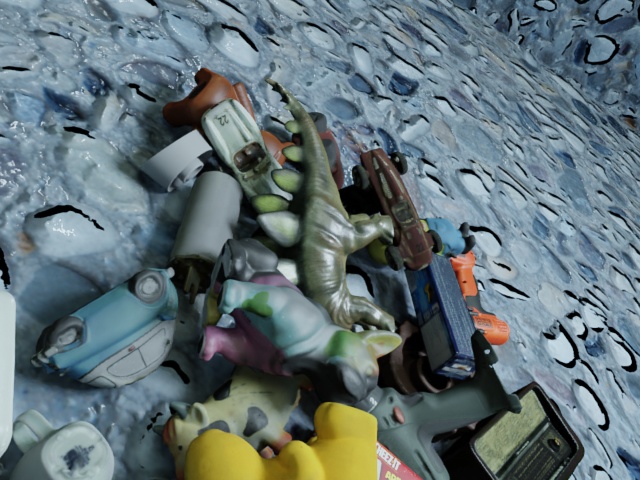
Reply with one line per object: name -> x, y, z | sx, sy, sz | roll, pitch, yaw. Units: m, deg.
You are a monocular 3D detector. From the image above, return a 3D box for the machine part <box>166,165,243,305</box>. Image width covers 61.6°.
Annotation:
machine part -> -0.155, -0.014, 0.741 | 0.079, 0.079, 0.243 | 23, 42, -19

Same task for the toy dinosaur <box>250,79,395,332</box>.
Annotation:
toy dinosaur -> -0.002, -0.002, 0.757 | 0.198, 0.105, 0.471 | 0, 76, -22

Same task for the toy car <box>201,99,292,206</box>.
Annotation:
toy car -> -0.106, -0.118, 0.822 | 0.201, 0.073, 0.056 | 58, -12, -27

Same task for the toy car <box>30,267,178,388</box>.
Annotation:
toy car -> -0.212, 0.103, 0.575 | 0.162, 0.109, 0.103 | -39, 99, -41

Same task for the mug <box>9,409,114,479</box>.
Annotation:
mug -> -0.228, 0.194, 0.472 | 0.081, 0.107, 0.109 | -23, 72, -48

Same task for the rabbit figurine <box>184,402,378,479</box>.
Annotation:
rabbit figurine -> -0.042, 0.232, 0.488 | 0.173, 0.121, 0.162 | 16, 53, -8

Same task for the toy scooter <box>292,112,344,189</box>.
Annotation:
toy scooter -> 0.001, -0.139, 0.958 | 0.075, 0.135, 0.184 | -17, 37, -4

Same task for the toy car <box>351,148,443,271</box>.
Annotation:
toy car -> 0.119, -0.049, 0.829 | 0.089, 0.053, 0.202 | -20, 85, -15

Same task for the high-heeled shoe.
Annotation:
high-heeled shoe -> 0.017, -0.044, 0.845 | 0.248, 0.145, 0.086 | -12, 61, -45

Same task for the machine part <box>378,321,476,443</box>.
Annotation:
machine part -> 0.160, 0.207, 0.794 | 0.179, 0.056, 0.179 | 22, 40, -21

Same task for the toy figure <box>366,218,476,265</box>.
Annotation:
toy figure -> 0.170, 0.004, 0.927 | 0.180, 0.089, 0.082 | 3, 19, -9

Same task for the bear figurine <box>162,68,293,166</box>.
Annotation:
bear figurine -> -0.141, -0.179, 0.891 | 0.195, 0.120, 0.132 | 44, -12, -36

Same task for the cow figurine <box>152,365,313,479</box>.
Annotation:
cow figurine -> -0.093, 0.191, 0.595 | 0.127, 0.085, 0.195 | 37, 37, 0

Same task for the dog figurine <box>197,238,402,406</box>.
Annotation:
dog figurine -> -0.022, 0.097, 0.614 | 0.219, 0.108, 0.192 | 21, 25, -17

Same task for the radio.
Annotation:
radio -> 0.286, 0.313, 0.781 | 0.229, 0.073, 0.131 | -16, 65, -44

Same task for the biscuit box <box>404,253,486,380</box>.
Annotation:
biscuit box -> 0.187, 0.109, 0.823 | 0.063, 0.059, 0.203 | 18, 40, -24

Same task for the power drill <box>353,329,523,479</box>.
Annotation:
power drill -> 0.130, 0.195, 0.672 | 0.232, 0.207, 0.086 | 60, -2, -4
